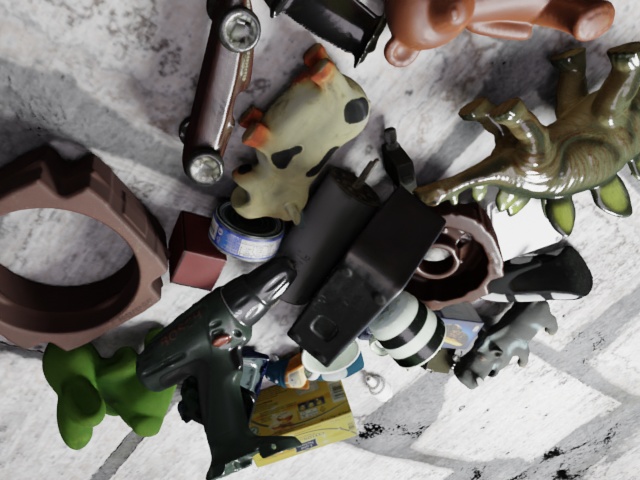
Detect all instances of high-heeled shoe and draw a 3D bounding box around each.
[{"bbox_3d":[0.319,0.065,0.839,0.248,0.086,0.145,12,152,-42],"label":"high-heeled shoe"}]

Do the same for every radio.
[{"bbox_3d":[0.046,0.052,0.637,0.073,0.131,0.229,37,142,6],"label":"radio"}]

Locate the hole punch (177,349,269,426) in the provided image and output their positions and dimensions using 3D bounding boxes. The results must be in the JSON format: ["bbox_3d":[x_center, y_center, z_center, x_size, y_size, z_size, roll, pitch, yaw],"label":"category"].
[{"bbox_3d":[-0.141,0.217,0.802,0.116,0.092,0.142,22,125,5],"label":"hole punch"}]

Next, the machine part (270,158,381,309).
[{"bbox_3d":[-0.001,-0.002,0.670,0.079,0.079,0.243,22,117,-30],"label":"machine part"}]

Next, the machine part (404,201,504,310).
[{"bbox_3d":[0.154,0.018,0.717,0.179,0.056,0.179,5,132,6],"label":"machine part"}]

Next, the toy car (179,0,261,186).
[{"bbox_3d":[-0.097,-0.148,0.523,0.053,0.089,0.202,9,121,-23],"label":"toy car"}]

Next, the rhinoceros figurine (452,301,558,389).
[{"bbox_3d":[0.299,0.166,0.870,0.190,0.073,0.112,-47,144,9],"label":"rhinoceros figurine"}]

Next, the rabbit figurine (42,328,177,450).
[{"bbox_3d":[-0.282,0.189,0.700,0.170,0.159,0.121,23,128,-13],"label":"rabbit figurine"}]

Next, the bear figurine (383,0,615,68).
[{"bbox_3d":[0.158,-0.235,0.514,0.196,0.132,0.120,-19,121,-10],"label":"bear figurine"}]

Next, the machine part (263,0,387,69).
[{"bbox_3d":[0.001,-0.226,0.505,0.139,0.039,0.084,36,119,-15],"label":"machine part"}]

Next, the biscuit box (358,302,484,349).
[{"bbox_3d":[0.147,0.120,0.821,0.202,0.059,0.062,10,123,-23],"label":"biscuit box"}]

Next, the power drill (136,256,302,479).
[{"bbox_3d":[-0.095,0.152,0.618,0.232,0.207,0.086,-28,165,10],"label":"power drill"}]

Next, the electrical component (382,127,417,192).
[{"bbox_3d":[0.096,-0.087,0.645,0.021,0.063,0.093,-19,128,-3],"label":"electrical component"}]

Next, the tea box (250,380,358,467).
[{"bbox_3d":[-0.035,0.283,0.865,0.170,0.098,0.068,-16,129,-3],"label":"tea box"}]

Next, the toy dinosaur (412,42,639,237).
[{"bbox_3d":[0.326,-0.125,0.635,0.471,0.105,0.198,-24,116,-4],"label":"toy dinosaur"}]

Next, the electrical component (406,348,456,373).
[{"bbox_3d":[0.188,0.191,0.903,0.102,0.045,0.078,8,95,-25],"label":"electrical component"}]

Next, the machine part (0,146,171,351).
[{"bbox_3d":[-0.287,0.014,0.589,0.201,0.087,0.200,-30,130,4],"label":"machine part"}]

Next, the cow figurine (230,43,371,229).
[{"bbox_3d":[-0.026,-0.098,0.591,0.195,0.086,0.127,-43,120,15],"label":"cow figurine"}]

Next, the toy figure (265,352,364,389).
[{"bbox_3d":[-0.011,0.196,0.835,0.154,0.058,0.064,-13,90,-5],"label":"toy figure"}]
